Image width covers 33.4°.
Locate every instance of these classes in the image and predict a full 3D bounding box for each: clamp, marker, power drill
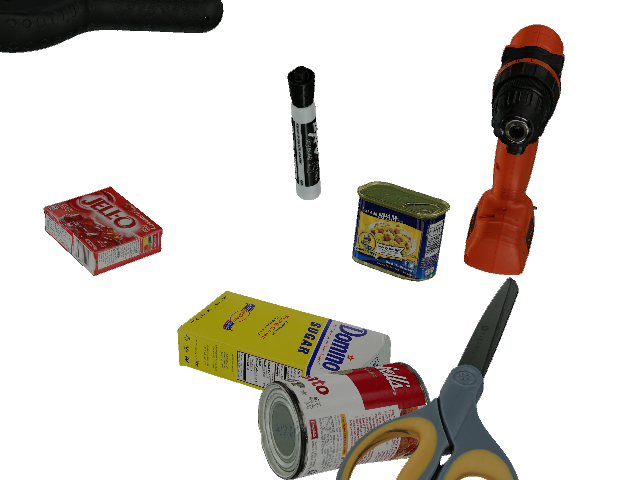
[{"bbox_3d":[-0.157,-0.147,0.637,0.171,0.039,0.120,-11,31,-29],"label":"clamp"},{"bbox_3d":[-0.011,-0.077,0.769,0.020,0.020,0.121,0,-41,3],"label":"marker"},{"bbox_3d":[0.161,-0.067,0.886,0.057,0.188,0.184,13,33,11],"label":"power drill"}]

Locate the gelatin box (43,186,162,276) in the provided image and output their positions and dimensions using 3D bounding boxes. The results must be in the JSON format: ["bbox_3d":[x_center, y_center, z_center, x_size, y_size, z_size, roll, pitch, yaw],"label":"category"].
[{"bbox_3d":[-0.200,-0.011,0.979,0.073,0.030,0.089,-21,44,-37],"label":"gelatin box"}]

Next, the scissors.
[{"bbox_3d":[0.087,0.087,0.548,0.096,0.016,0.201,26,45,31],"label":"scissors"}]

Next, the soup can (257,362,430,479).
[{"bbox_3d":[0.016,0.123,0.733,0.102,0.068,0.069,-4,2,-28],"label":"soup can"}]

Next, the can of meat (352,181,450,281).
[{"bbox_3d":[0.087,-0.009,1.184,0.102,0.084,0.057,20,26,30],"label":"can of meat"}]

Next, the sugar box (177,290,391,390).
[{"bbox_3d":[-0.033,0.100,0.976,0.176,0.048,0.093,11,26,23],"label":"sugar box"}]
